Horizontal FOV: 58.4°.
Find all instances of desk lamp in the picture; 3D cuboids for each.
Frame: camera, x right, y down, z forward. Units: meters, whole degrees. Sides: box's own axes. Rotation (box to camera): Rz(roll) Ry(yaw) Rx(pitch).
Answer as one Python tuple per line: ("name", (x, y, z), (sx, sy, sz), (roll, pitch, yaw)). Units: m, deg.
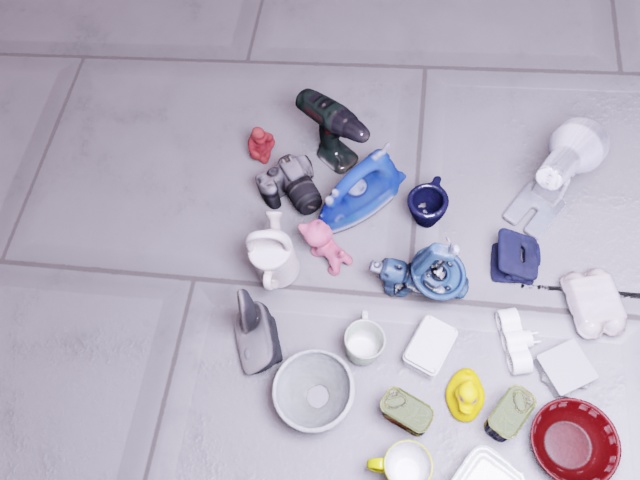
("desk lamp", (0.515, -0.136, 1.248), (0.117, 0.214, 0.203), (36, 73, 21))

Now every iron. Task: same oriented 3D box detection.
("iron", (0.078, -0.118, 1.326), (0.258, 0.141, 0.118), (-41, 67, -13))

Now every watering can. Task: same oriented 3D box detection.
("watering can", (-0.109, 0.019, 1.250), (0.101, 0.194, 0.172), (-19, 63, -3))

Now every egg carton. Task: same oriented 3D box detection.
("egg carton", (0.568, 0.132, 1.191), (0.107, 0.069, 0.150), (-10, 63, 1))

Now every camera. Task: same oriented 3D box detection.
("camera", (-0.066, -0.125, 1.368), (0.143, 0.101, 0.136), (-28, 64, -8))

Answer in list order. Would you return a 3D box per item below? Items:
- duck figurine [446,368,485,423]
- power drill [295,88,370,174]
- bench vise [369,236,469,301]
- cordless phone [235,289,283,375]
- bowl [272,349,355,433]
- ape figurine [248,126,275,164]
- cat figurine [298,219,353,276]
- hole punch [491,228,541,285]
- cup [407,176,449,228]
("duck figurine", (0.290, 0.301, 1.130), (0.077, 0.086, 0.104), (7, 65, 10))
("power drill", (0.037, -0.254, 1.359), (0.076, 0.209, 0.229), (-42, 67, -14))
("bench vise", (0.209, 0.067, 1.178), (0.207, 0.220, 0.121), (-10, 63, 2))
("cordless phone", (-0.142, 0.187, 1.177), (0.094, 0.185, 0.147), (-18, 63, -2))
("bowl", (-0.010, 0.311, 1.164), (0.167, 0.075, 0.167), (-2, 64, 5))
("ape figurine", (-0.152, -0.249, 1.443), (0.078, 0.092, 0.076), (-34, 65, -10))
("cat figurine", (0.012, 0.005, 1.287), (0.067, 0.118, 0.127), (-42, 67, -13))
("hole punch", (0.427, 0.034, 1.242), (0.101, 0.091, 0.108), (4, 65, 8))
("cup", (0.250, -0.081, 1.316), (0.091, 0.095, 0.118), (19, 68, 15))
